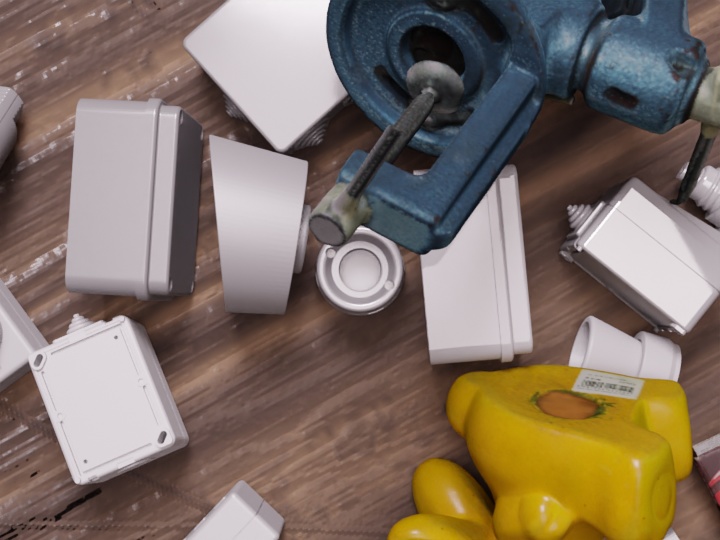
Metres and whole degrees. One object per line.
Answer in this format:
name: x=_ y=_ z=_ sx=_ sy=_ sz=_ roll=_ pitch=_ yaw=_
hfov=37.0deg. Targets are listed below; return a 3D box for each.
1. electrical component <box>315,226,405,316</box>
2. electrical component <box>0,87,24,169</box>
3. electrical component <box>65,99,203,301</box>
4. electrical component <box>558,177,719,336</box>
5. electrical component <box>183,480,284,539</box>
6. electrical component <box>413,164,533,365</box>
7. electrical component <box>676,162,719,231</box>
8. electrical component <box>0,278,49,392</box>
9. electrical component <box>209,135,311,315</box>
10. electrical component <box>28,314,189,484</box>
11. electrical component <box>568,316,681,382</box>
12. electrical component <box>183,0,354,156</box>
electrical component: x=0.000 y=0.000 z=0.641 sx=0.055 sy=0.047 sz=0.055 roll=0 pitch=88 yaw=0
electrical component: x=-0.227 y=-0.079 z=0.634 sx=0.043 sy=0.081 sz=0.043 roll=2 pitch=128 yaw=3
electrical component: x=-0.129 y=-0.039 z=0.628 sx=0.057 sy=0.078 sz=0.113 roll=3 pitch=88 yaw=3
electrical component: x=0.166 y=-0.014 z=0.634 sx=0.096 sy=0.061 sz=0.061 roll=39 pitch=89 yaw=1
electrical component: x=-0.074 y=0.183 z=0.636 sx=0.076 sy=0.047 sz=0.083 roll=43 pitch=89 yaw=1
electrical component: x=0.064 y=-0.003 z=0.626 sx=0.057 sy=0.078 sz=0.113 roll=-5 pitch=88 yaw=3
electrical component: x=0.226 y=-0.039 z=0.646 sx=0.078 sy=0.040 sz=0.040 roll=33 pitch=89 yaw=1
electrical component: x=-0.226 y=0.037 z=0.626 sx=0.047 sy=0.076 sz=0.065 roll=-37 pitch=89 yaw=-1
electrical component: x=-0.062 y=-0.024 z=0.619 sx=0.064 sy=0.099 sz=0.099 roll=9 pitch=88 yaw=-5
electrical component: x=-0.149 y=0.071 z=0.636 sx=0.062 sy=0.061 sz=0.096 roll=-23 pitch=81 yaw=-3
electrical component: x=0.157 y=0.056 z=0.641 sx=0.055 sy=0.045 sz=0.045 roll=16 pitch=88 yaw=0
electrical component: x=-0.042 y=-0.127 z=0.645 sx=0.100 sy=0.048 sz=0.099 roll=-42 pitch=89 yaw=-1
